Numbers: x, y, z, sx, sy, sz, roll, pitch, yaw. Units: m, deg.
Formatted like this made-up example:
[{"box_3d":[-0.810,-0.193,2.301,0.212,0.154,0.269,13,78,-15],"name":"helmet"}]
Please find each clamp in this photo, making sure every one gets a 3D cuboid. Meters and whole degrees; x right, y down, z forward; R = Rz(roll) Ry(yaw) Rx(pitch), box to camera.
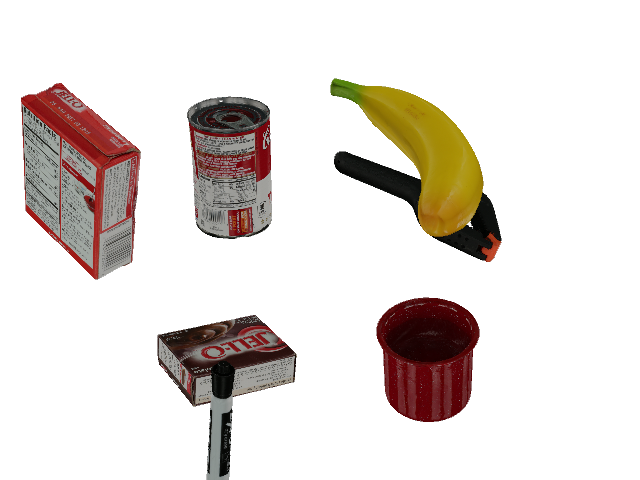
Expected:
[{"box_3d":[0.124,-0.053,1.223,0.164,0.210,0.036,-15,-38,-27],"name":"clamp"}]

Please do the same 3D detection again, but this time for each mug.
[{"box_3d":[0.101,0.106,0.998,0.093,0.081,0.117,3,37,10],"name":"mug"}]

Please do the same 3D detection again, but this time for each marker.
[{"box_3d":[-0.080,0.148,0.850,0.020,0.121,0.020,4,29,-3],"name":"marker"}]

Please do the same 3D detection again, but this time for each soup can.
[{"box_3d":[-0.075,-0.060,0.895,0.068,0.102,0.068,0,30,0],"name":"soup can"}]

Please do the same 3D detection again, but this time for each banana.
[{"box_3d":[0.064,-0.053,0.675,0.069,0.037,0.198,-6,31,-15],"name":"banana"}]

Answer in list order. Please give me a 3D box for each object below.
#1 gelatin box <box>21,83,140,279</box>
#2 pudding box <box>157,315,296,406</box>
[{"box_3d":[-0.138,-0.034,0.611,0.073,0.089,0.030,39,48,26],"name":"gelatin box"},{"box_3d":[-0.093,0.116,1.051,0.113,0.039,0.090,-12,27,-28],"name":"pudding box"}]
